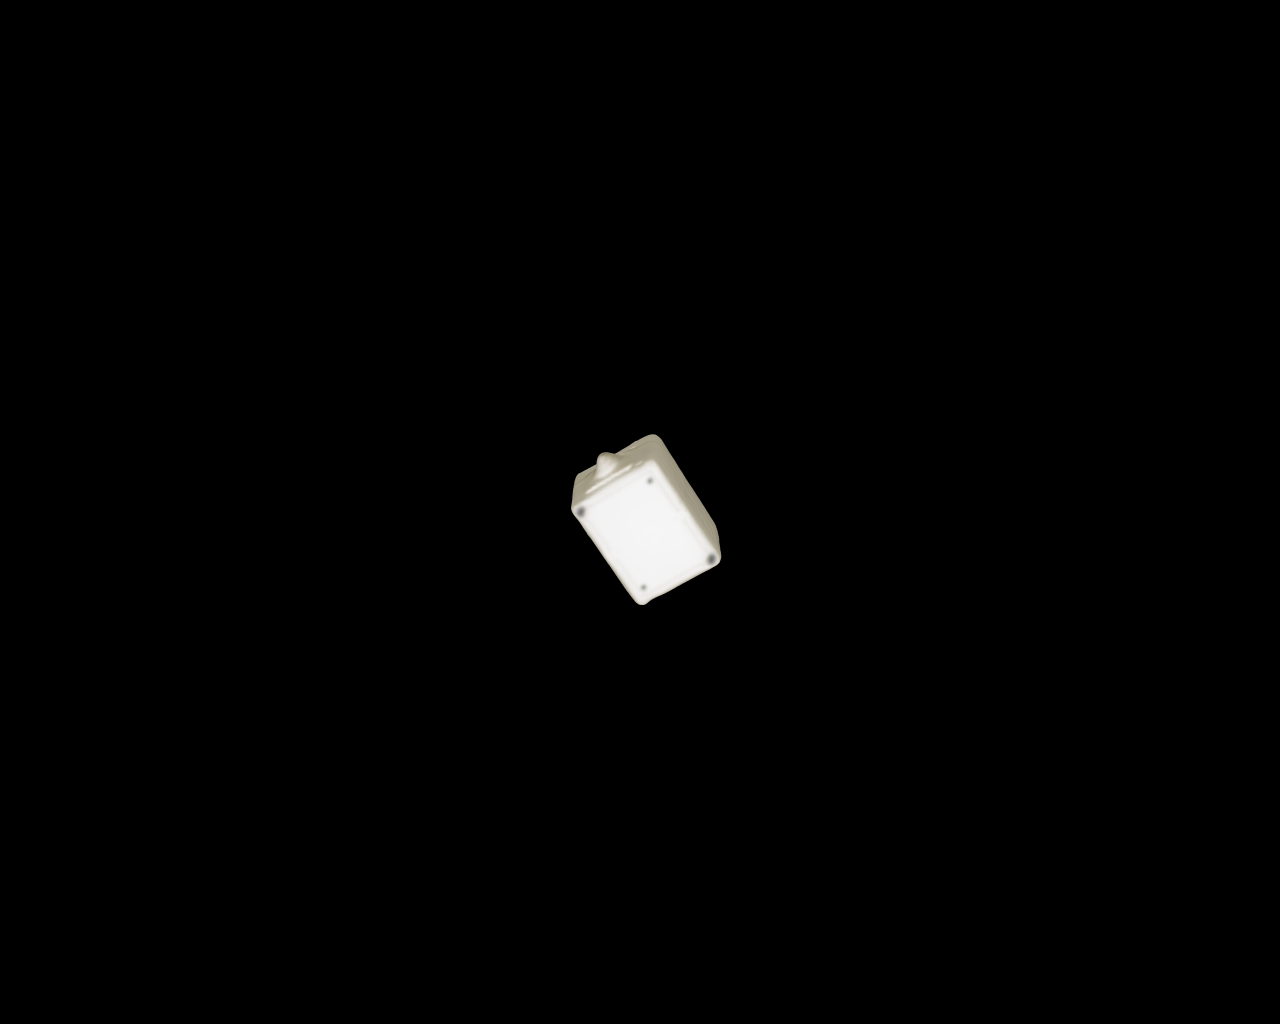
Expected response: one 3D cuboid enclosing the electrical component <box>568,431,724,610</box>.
[{"bbox_3d":[0.001,-0.003,0.650,0.061,0.096,0.061,-30,20,12],"label":"electrical component"}]
